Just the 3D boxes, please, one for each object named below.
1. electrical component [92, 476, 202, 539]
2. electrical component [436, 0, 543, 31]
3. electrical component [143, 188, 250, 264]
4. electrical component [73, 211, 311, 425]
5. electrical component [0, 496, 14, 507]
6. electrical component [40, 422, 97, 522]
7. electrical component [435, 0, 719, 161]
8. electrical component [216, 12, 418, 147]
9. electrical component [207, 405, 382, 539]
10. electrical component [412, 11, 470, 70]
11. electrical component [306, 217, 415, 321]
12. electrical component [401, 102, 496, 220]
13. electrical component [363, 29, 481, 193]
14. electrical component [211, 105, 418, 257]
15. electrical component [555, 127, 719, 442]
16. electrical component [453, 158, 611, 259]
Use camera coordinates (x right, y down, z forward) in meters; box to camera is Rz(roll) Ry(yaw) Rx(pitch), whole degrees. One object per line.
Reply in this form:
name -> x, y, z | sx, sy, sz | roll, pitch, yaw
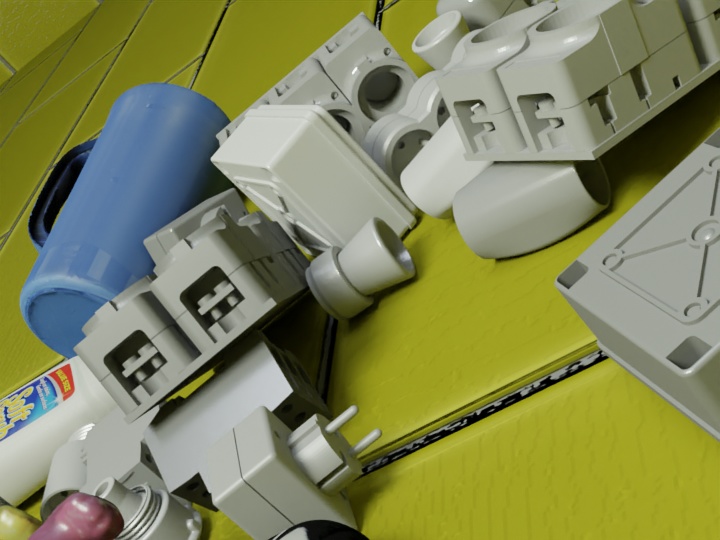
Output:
electrical component -> -0.123, 0.141, 0.606 | 0.048, 0.062, 0.048 | -33, 27, 19
electrical component -> 0.107, -0.220, 0.846 | 0.054, 0.059, 0.095 | -1, 47, 55
electrical component -> -0.111, -0.029, 0.846 | 0.076, 0.047, 0.083 | -19, 15, 40
electrical component -> -0.094, 0.021, 0.665 | 0.105, 0.060, 0.186 | -39, -1, 7
electrical component -> -0.275, 0.220, 0.648 | 0.186, 0.105, 0.060 | -50, 26, -14
electrical component -> -0.187, 0.137, 0.725 | 0.043, 0.043, 0.081 | -36, 26, 13
electrical component -> 0.144, -0.131, 0.593 | 0.186, 0.060, 0.105 | -35, 21, -24
electrical component -> -0.024, -0.110, 0.824 | 0.150, 0.089, 0.061 | -39, 25, 8
electrical component -> -0.025, 0.097, 0.529 | 0.077, 0.065, 0.047 | -40, 26, 6
electrical component -> 0.072, -0.158, 0.802 | 0.045, 0.055, 0.045 | -33, 27, 19
electrical component -> 0.000, 0.000, 0.671 | 0.055, 0.045, 0.045 | -35, 26, 17
electrical component -> 0.073, -0.078, 0.682 | 0.077, 0.044, 0.079 | -48, -7, 34
electrical component -> 0.057, -0.115, 0.760 | 0.138, 0.052, 0.074 | -45, 25, -4
electrical component -> -0.032, -0.057, 0.733 | 0.056, 0.109, 0.109 | -51, 27, -12
electrical component -> 0.152, 0.003, 0.433 | 0.109, 0.056, 0.108 | -43, 25, 0
electrical component -> 0.099, -0.051, 0.611 | 0.077, 0.043, 0.079 | -25, 30, 33
